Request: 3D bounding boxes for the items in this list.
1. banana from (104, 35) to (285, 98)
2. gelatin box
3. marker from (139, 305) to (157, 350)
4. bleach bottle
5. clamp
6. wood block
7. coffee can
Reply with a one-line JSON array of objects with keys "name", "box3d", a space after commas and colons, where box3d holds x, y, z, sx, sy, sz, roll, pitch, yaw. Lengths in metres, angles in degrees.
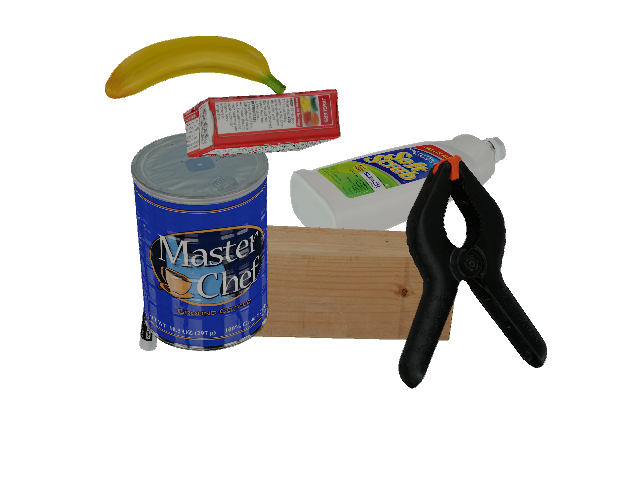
[{"name": "banana", "box3d": [-0.130, -0.177, 1.080, 0.197, 0.070, 0.037, -7, -39, -30]}, {"name": "gelatin box", "box3d": [-0.036, -0.067, 0.615, 0.073, 0.030, 0.089, -6, 2, -16]}, {"name": "marker", "box3d": [-0.180, 0.069, 1.145, 0.020, 0.121, 0.020, 8, 36, -6]}, {"name": "bleach bottle", "box3d": [0.097, -0.071, 1.211, 0.250, 0.068, 0.103, -21, 44, -23]}, {"name": "clamp", "box3d": [0.096, 0.026, 0.789, 0.120, 0.171, 0.039, -15, -4, -28]}, {"name": "wood block", "box3d": [0.021, 0.041, 1.049, 0.206, 0.091, 0.090, 3, 15, -11]}, {"name": "coffee can", "box3d": [-0.092, 0.000, 0.835, 0.103, 0.140, 0.103, 1, 33, -1]}]
